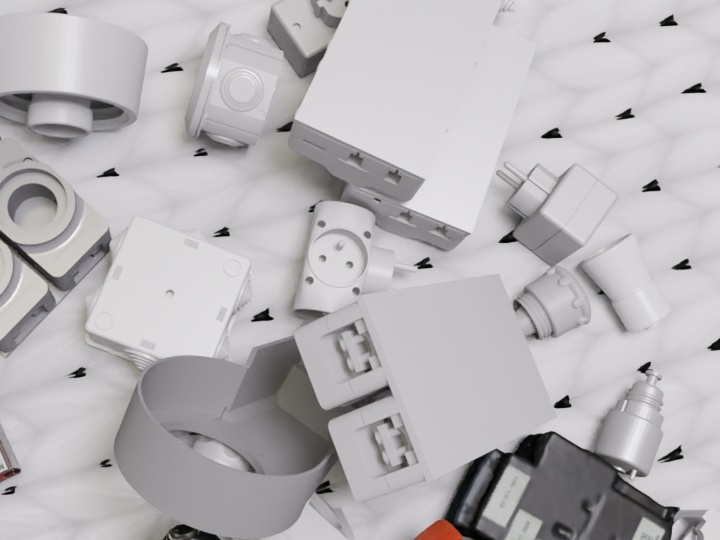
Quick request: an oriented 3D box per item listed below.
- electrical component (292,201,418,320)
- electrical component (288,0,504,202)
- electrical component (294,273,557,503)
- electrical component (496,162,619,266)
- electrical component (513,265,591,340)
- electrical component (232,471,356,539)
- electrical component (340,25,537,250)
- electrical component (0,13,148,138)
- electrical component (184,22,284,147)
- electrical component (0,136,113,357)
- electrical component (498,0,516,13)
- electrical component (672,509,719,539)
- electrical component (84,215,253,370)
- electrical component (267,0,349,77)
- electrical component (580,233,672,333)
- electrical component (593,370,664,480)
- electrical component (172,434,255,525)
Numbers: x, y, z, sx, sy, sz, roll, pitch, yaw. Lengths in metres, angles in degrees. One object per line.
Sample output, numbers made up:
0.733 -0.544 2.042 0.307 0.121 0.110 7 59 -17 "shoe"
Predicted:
0.000 0.000 0.739 0.079 0.044 0.077 13 76 -7 "electrical component"
0.024 -0.131 0.697 0.089 0.061 0.150 24 75 -3 "electrical component"
0.044 0.068 0.668 0.060 0.186 0.105 -26 80 29 "electrical component"
0.130 -0.050 0.761 0.077 0.065 0.047 38 74 0 "electrical component"
0.127 0.029 0.755 0.062 0.048 0.048 -30 84 -7 "electrical component"
-0.045 0.169 0.683 0.064 0.042 0.081 -43 111 1 "electrical component"
0.054 -0.101 0.761 0.089 0.061 0.150 22 75 -4 "electrical component"
-0.195 -0.120 0.703 0.108 0.108 0.060 3 83 -9 "electrical component"
-0.087 -0.124 0.735 0.051 0.080 0.080 16 75 -11 "electrical component"
-0.265 -0.047 0.696 0.186 0.060 0.105 41 74 1 "electrical component"
0.072 -0.215 0.790 0.096 0.061 0.061 40 74 1 "electrical component"
0.243 0.209 0.726 0.089 0.055 0.050 44 74 2 "electrical component"
-0.125 0.020 0.710 0.100 0.048 0.099 22 75 -4 "electrical component"
-0.016 -0.188 0.762 0.083 0.075 0.047 -32 84 -15 "electrical component"
0.193 0.012 0.771 0.044 0.044 0.065 -30 89 -15 "electrical component"
0.192 0.107 0.749 0.040 0.040 0.078 26 74 -3 "electrical component"
-0.097 0.138 0.691 0.043 0.043 0.062 30 76 -2 "electrical component"
